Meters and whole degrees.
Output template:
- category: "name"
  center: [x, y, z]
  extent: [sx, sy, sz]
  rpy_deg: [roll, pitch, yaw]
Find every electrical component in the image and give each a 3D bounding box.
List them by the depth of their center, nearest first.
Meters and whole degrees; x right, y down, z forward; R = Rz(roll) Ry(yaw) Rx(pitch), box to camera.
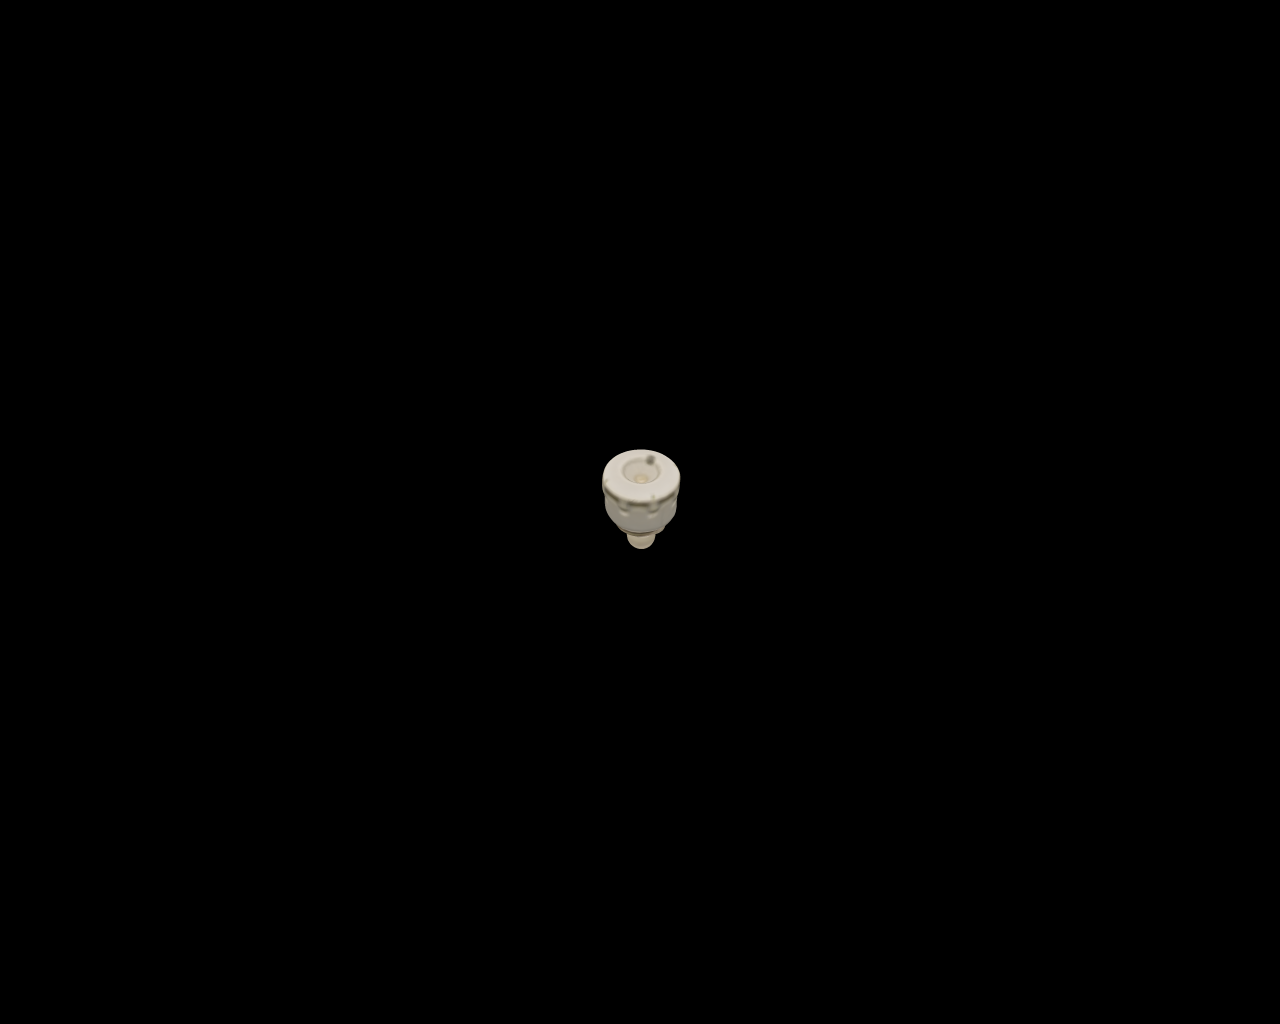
- category: "electrical component"
  center: [0.001, -0.003, 0.650]
  extent: [0.048, 0.062, 0.048]
  rpy_deg: [0, 44, 0]
